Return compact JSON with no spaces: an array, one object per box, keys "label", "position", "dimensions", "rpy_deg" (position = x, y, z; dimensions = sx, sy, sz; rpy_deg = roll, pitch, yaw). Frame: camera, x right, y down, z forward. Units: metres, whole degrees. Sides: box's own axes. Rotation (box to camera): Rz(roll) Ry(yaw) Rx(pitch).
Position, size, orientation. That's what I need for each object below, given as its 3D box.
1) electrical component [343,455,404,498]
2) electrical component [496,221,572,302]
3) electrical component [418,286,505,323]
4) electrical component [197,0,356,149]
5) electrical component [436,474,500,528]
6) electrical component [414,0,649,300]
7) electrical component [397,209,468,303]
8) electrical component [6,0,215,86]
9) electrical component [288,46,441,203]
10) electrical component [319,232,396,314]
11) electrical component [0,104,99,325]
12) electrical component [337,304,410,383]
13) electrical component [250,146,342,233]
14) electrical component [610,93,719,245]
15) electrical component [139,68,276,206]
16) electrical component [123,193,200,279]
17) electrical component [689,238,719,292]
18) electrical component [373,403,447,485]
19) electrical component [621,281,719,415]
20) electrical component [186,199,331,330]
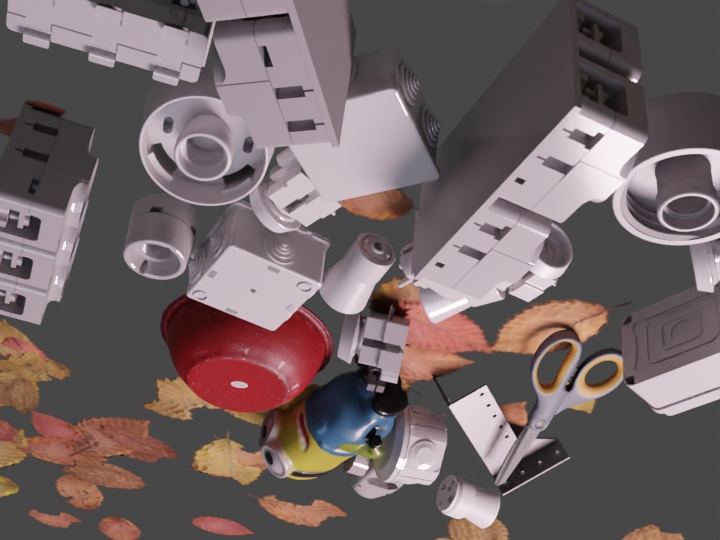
[{"label":"electrical component","position":[0.008,0.197,1.113],"dimensions":[0.079,0.043,0.077],"rpy_deg":[21,140,-17]},{"label":"electrical component","position":[0.131,-0.009,0.834],"dimensions":[0.066,0.048,0.055],"rpy_deg":[23,147,-20]},{"label":"electrical component","position":[0.085,0.014,0.874],"dimensions":[0.065,0.044,0.044],"rpy_deg":[-16,137,19]},{"label":"electrical component","position":[-0.056,-0.170,0.608],"dimensions":[0.060,0.105,0.186],"rpy_deg":[-3,141,13]},{"label":"electrical component","position":[0.117,0.249,1.162],"dimensions":[0.055,0.045,0.045],"rpy_deg":[24,139,-21]},{"label":"electrical component","position":[0.110,-0.073,0.706],"dimensions":[0.060,0.105,0.186],"rpy_deg":[21,140,-18]},{"label":"electrical component","position":[0.057,-0.010,0.826],"dimensions":[0.047,0.065,0.077],"rpy_deg":[33,135,-30]},{"label":"electrical component","position":[-0.150,-0.164,0.665],"dimensions":[0.121,0.063,0.078],"rpy_deg":[15,141,-10]},{"label":"electrical component","position":[0.001,-0.099,0.735],"dimensions":[0.100,0.048,0.099],"rpy_deg":[-11,139,21]},{"label":"electrical component","position":[0.000,0.000,0.869],"dimensions":[0.044,0.044,0.065],"rpy_deg":[21,135,-18]},{"label":"electrical component","position":[-0.245,-0.037,0.818],"dimensions":[0.062,0.089,0.150],"rpy_deg":[17,141,-12]},{"label":"electrical component","position":[0.012,0.061,0.931],"dimensions":[0.055,0.048,0.066],"rpy_deg":[12,97,3]},{"label":"electrical component","position":[-0.048,-0.058,0.798],"dimensions":[0.055,0.048,0.066],"rpy_deg":[-31,128,29]},{"label":"electrical component","position":[0.223,-0.062,0.740],"dimensions":[0.108,0.060,0.108],"rpy_deg":[4,142,3]},{"label":"electrical component","position":[-0.108,-0.096,0.764],"dimensions":[0.099,0.064,0.099],"rpy_deg":[1,128,2]},{"label":"electrical component","position":[-0.158,-0.025,0.854],"dimensions":[0.055,0.047,0.055],"rpy_deg":[4,142,3]},{"label":"electrical component","position":[0.274,-0.015,0.795],"dimensions":[0.057,0.058,0.078],"rpy_deg":[-10,139,17]},{"label":"electrical component","position":[0.047,0.168,1.043],"dimensions":[0.051,0.080,0.080],"rpy_deg":[13,142,-17]},{"label":"electrical component","position":[0.276,0.062,0.875],"dimensions":[0.113,0.078,0.057],"rpy_deg":[-29,127,37]},{"label":"electrical component","position":[-0.084,-0.001,0.874],"dimensions":[0.100,0.048,0.100],"rpy_deg":[24,139,-22]}]
